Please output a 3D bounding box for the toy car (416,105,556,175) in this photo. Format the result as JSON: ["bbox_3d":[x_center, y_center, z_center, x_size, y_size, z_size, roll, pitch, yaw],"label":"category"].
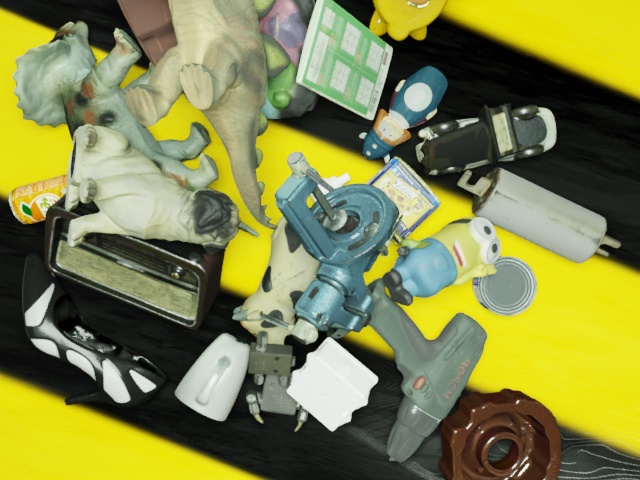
[{"bbox_3d":[0.238,-0.143,0.774,0.202,0.056,0.073,-11,97,0],"label":"toy car"}]

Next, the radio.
[{"bbox_3d":[-0.246,0.020,0.724,0.230,0.073,0.131,22,131,-2],"label":"radio"}]

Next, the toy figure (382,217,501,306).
[{"bbox_3d":[0.165,0.023,0.737,0.180,0.089,0.082,-28,121,-18],"label":"toy figure"}]

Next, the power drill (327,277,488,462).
[{"bbox_3d":[0.110,0.172,0.762,0.207,0.086,0.232,40,90,3],"label":"power drill"}]

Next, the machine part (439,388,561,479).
[{"bbox_3d":[0.255,0.298,0.767,0.179,0.056,0.179,-1,97,-8],"label":"machine part"}]

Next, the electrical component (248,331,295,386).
[{"bbox_3d":[-0.065,0.163,0.734,0.063,0.021,0.093,4,122,-3],"label":"electrical component"}]

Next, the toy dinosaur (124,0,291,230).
[{"bbox_3d":[-0.105,-0.191,0.567,0.105,0.198,0.470,11,123,23],"label":"toy dinosaur"}]

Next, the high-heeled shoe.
[{"bbox_3d":[-0.315,0.123,0.753,0.145,0.086,0.248,-16,94,-5],"label":"high-heeled shoe"}]

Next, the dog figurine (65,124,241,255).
[{"bbox_3d":[-0.204,-0.064,0.665,0.190,0.121,0.172,4,58,-34],"label":"dog figurine"}]

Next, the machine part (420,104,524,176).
[{"bbox_3d":[0.202,-0.131,0.728,0.139,0.039,0.084,-21,105,-1],"label":"machine part"}]

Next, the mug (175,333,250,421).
[{"bbox_3d":[-0.143,0.184,0.746,0.081,0.109,0.107,27,77,6],"label":"mug"}]

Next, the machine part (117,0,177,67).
[{"bbox_3d":[-0.194,-0.302,0.690,0.087,0.201,0.201,-24,91,2],"label":"machine part"}]

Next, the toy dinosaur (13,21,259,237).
[{"bbox_3d":[-0.265,-0.133,0.737,0.192,0.131,0.404,-29,95,11],"label":"toy dinosaur"}]

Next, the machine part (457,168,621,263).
[{"bbox_3d":[0.309,-0.034,0.765,0.243,0.079,0.079,24,90,-1],"label":"machine part"}]

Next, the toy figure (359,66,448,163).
[{"bbox_3d":[0.116,-0.179,0.771,0.064,0.057,0.154,42,91,27],"label":"toy figure"}]

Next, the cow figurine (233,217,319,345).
[{"bbox_3d":[-0.048,0.062,0.754,0.127,0.085,0.194,11,93,-7],"label":"cow figurine"}]

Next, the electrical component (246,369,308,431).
[{"bbox_3d":[-0.054,0.225,0.774,0.102,0.045,0.078,15,91,-1],"label":"electrical component"}]

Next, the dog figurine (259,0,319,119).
[{"bbox_3d":[-0.053,-0.288,0.678,0.109,0.219,0.191,2,53,5],"label":"dog figurine"}]

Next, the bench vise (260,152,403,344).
[{"bbox_3d":[0.006,0.002,0.639,0.223,0.240,0.129,-47,47,-13],"label":"bench vise"}]

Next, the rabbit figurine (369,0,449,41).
[{"bbox_3d":[0.127,-0.353,0.732,0.122,0.173,0.162,3,135,-1],"label":"rabbit figurine"}]
